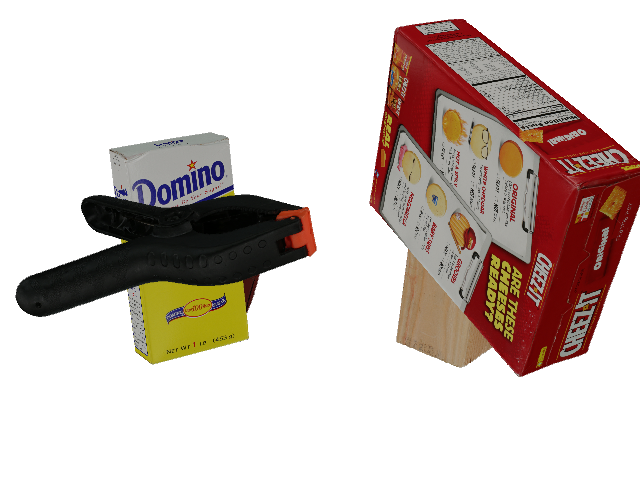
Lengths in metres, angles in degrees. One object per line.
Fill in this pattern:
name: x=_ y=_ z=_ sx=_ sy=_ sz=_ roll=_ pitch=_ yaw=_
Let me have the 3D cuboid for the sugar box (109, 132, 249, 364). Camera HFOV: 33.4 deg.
sugar box: x=-0.115 y=0.005 z=0.883 sx=0.093 sy=0.176 sz=0.048 roll=-14 pitch=20 yaw=-28

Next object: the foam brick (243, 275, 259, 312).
foam brick: x=-0.108 y=0.039 z=1.158 sx=0.078 sy=0.051 sz=0.053 roll=17 pitch=30 yaw=1

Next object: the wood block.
wood block: x=0.154 y=0.021 z=1.179 sx=0.090 sy=0.206 sz=0.090 roll=20 pitch=25 yaw=32

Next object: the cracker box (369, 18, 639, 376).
cracker box: x=0.123 y=-0.037 z=0.764 sx=0.072 sy=0.164 sz=0.214 roll=-15 pitch=43 yaw=-25

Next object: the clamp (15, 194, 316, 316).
clamp: x=-0.091 y=0.007 z=0.627 sx=0.172 sy=0.039 sz=0.120 roll=-3 pitch=35 yaw=22
